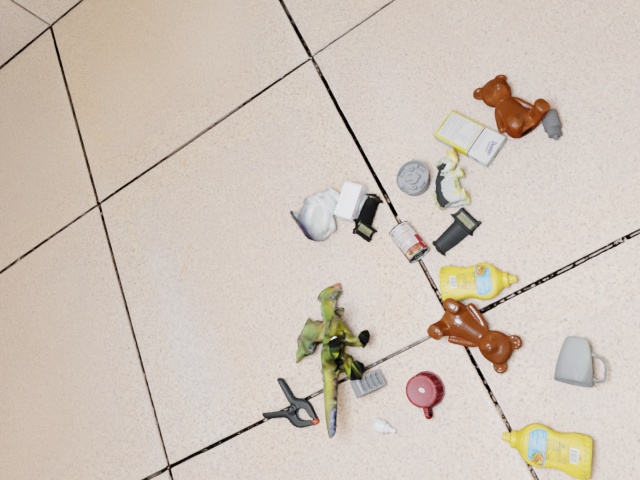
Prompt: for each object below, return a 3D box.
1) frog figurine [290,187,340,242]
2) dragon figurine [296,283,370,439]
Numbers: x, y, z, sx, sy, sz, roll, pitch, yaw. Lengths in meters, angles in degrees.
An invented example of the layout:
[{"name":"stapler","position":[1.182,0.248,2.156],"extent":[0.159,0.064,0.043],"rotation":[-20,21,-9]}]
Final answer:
[{"name":"frog figurine","position":[0.005,-0.078,1.548],"extent":[0.159,0.123,0.136],"rotation":[-37,99,2]},{"name":"dragon figurine","position":[0.010,0.311,1.431],"extent":[0.241,0.121,0.416],"rotation":[-14,56,57]}]
